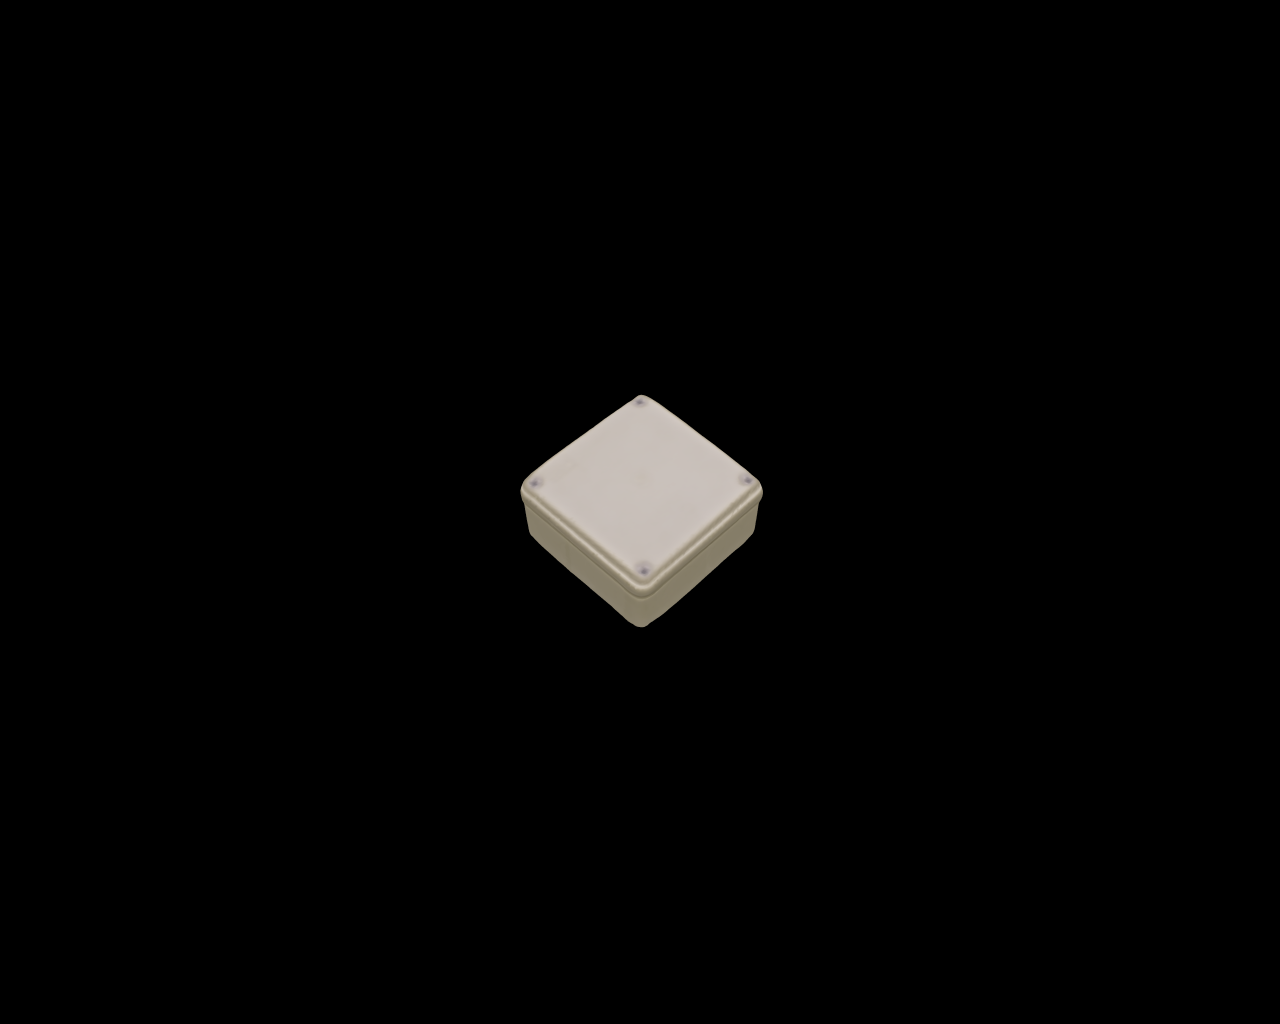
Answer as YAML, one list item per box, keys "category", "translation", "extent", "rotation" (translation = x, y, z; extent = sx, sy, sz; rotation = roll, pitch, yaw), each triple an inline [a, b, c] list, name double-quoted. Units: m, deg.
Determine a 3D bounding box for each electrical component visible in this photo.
- category: "electrical component"
  translation: [0.001, -0.003, 0.650]
  extent: [0.109, 0.056, 0.109]
  rotation: [-39, 63, -25]
